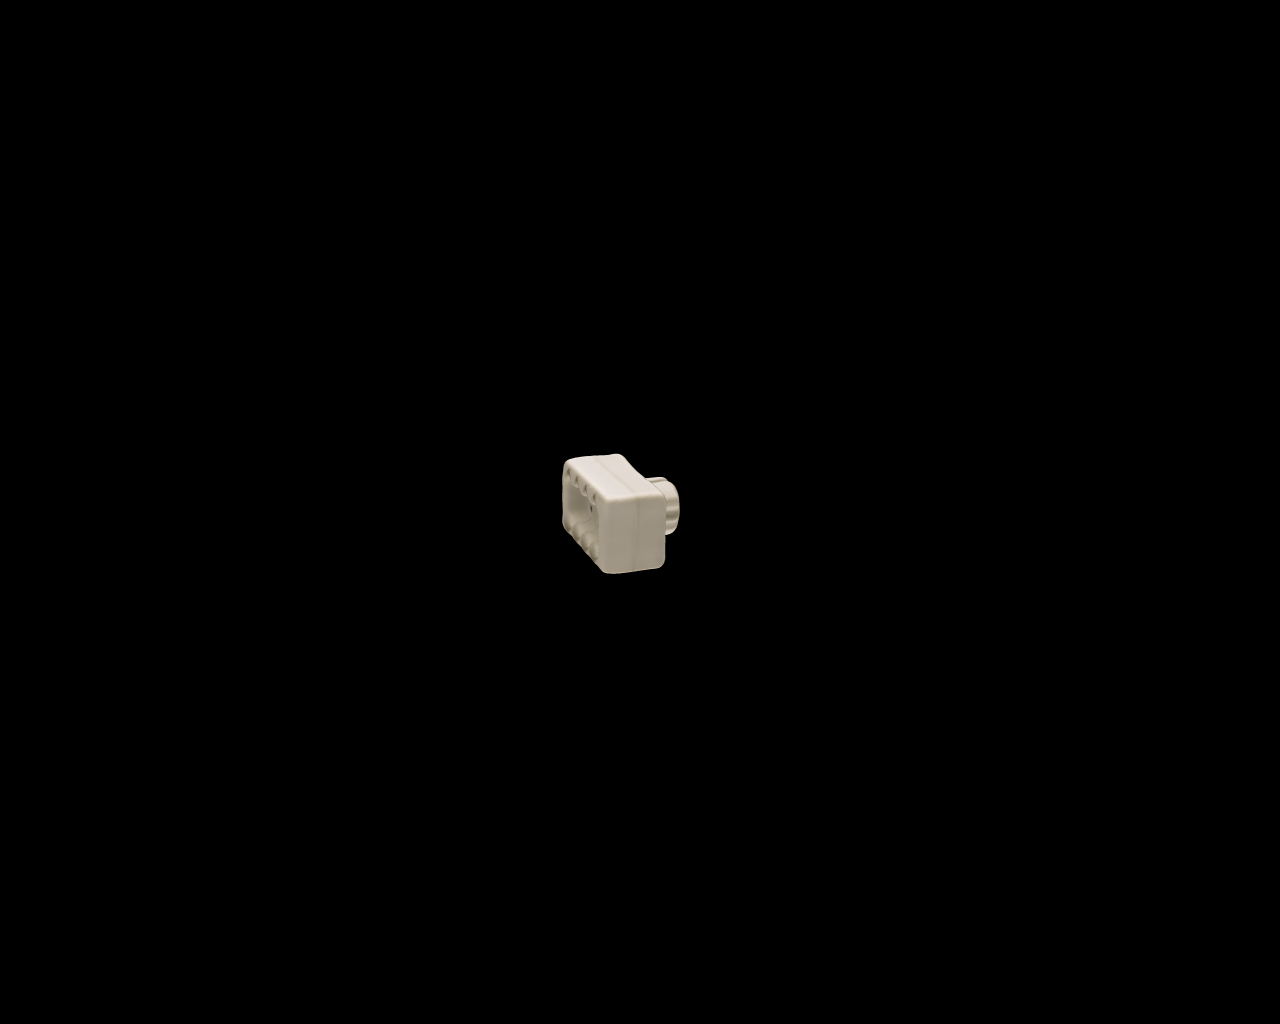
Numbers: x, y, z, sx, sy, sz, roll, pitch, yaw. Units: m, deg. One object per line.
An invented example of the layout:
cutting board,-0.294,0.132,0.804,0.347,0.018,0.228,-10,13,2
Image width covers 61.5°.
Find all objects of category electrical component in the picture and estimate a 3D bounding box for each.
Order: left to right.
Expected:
electrical component,0.001,-0.003,0.650,0.076,0.047,0.083,-7,22,-18
